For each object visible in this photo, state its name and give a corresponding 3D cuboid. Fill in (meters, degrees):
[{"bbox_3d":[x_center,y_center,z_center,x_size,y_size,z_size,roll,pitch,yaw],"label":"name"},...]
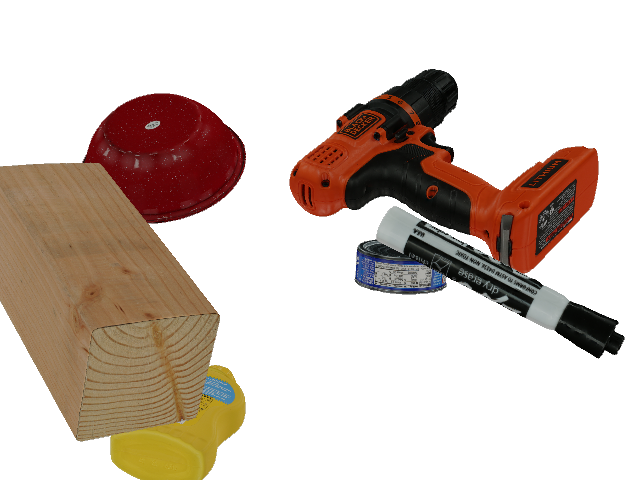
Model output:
[{"bbox_3d":[0.075,0.023,0.989,0.086,0.034,0.086,2,12,-1],"label":"tuna can"},{"bbox_3d":[0.081,0.019,0.488,0.121,0.020,0.020,28,9,18],"label":"marker"},{"bbox_3d":[-0.128,0.173,1.065,0.096,0.058,0.191,7,19,14],"label":"mustard bottle"},{"bbox_3d":[-0.153,-0.090,1.004,0.162,0.162,0.055,-3,-45,3],"label":"bowl"},{"bbox_3d":[-0.162,0.033,0.750,0.090,0.091,0.206,-5,34,-34],"label":"wood block"},{"bbox_3d":[0.098,-0.056,0.768,0.188,0.057,0.184,21,47,33],"label":"power drill"}]
